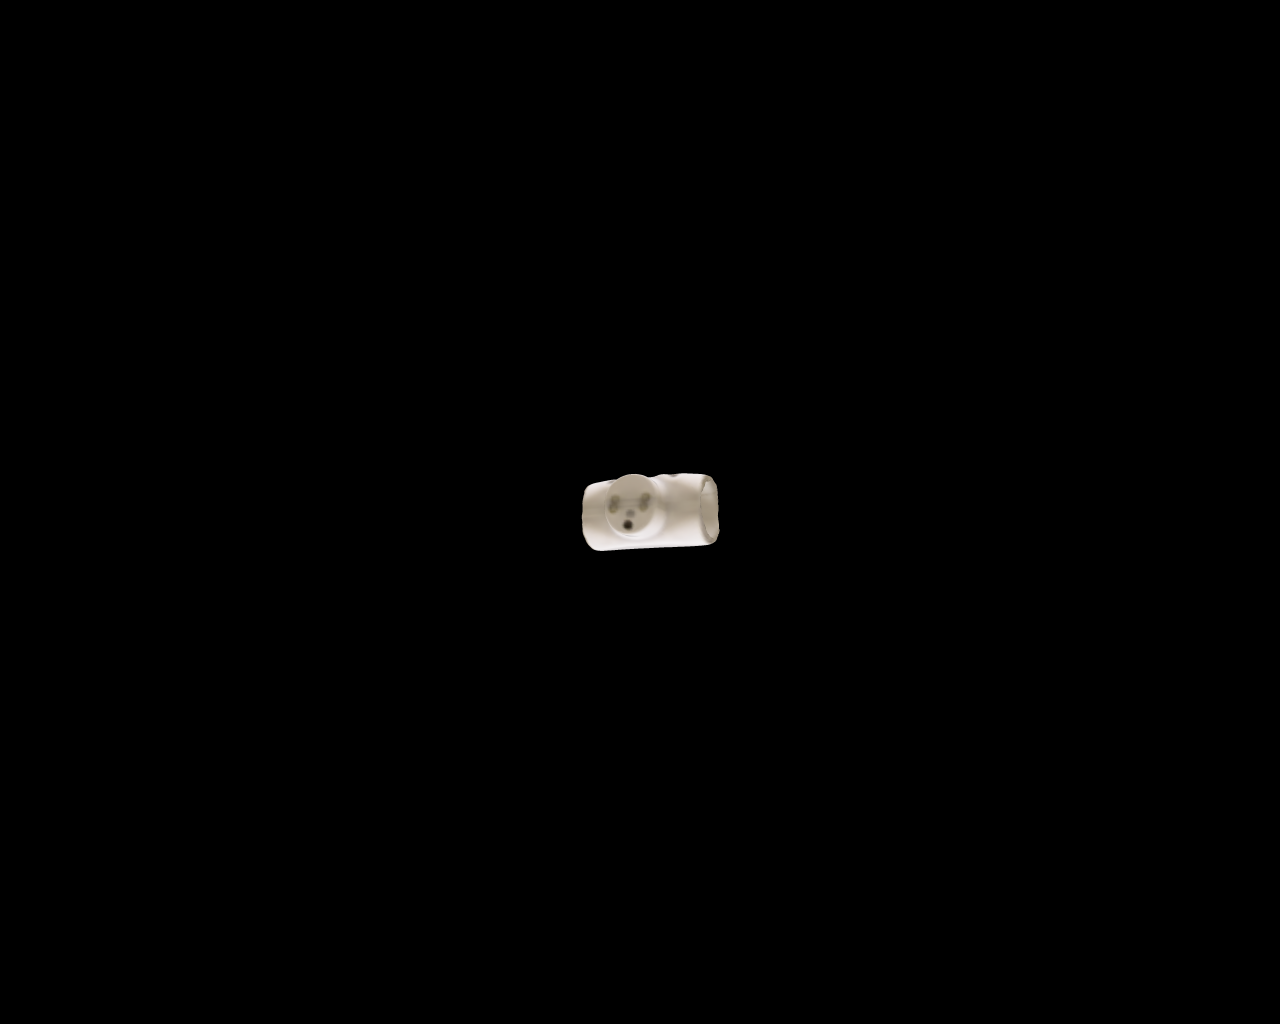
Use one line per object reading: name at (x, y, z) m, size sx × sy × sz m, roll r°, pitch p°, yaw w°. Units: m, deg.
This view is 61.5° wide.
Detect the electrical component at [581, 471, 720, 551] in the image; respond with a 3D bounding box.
electrical component at (0.001, -0.003, 0.650) m, size 0.077 × 0.044 × 0.079 m, roll -4°, pitch -11°, yaw 20°
